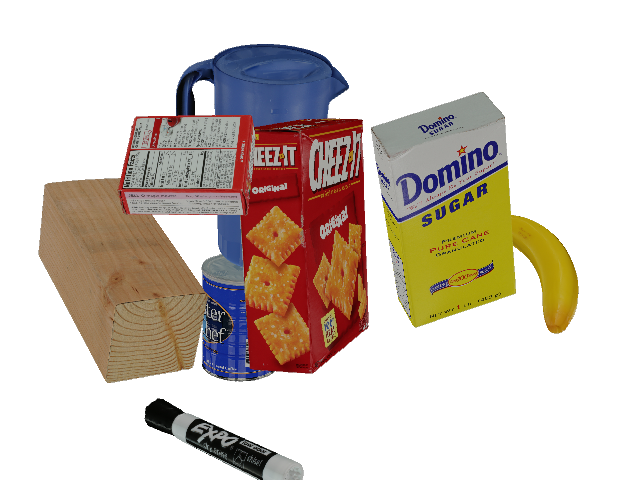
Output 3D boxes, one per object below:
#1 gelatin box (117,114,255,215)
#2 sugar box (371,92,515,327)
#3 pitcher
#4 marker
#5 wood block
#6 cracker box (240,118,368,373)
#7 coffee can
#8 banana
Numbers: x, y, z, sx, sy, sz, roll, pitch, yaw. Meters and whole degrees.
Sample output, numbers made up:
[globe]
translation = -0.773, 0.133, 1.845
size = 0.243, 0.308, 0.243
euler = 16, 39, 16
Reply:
[gelatin box]
translation = -0.093, -0.053, 0.752
size = 0.089, 0.073, 0.030
euler = -1, -39, 4
[sugar box]
translation = 0.098, -0.020, 0.822
size = 0.093, 0.176, 0.048
euler = -19, 42, -7
[pitcher]
translation = -0.070, -0.093, 1.210
size = 0.144, 0.243, 0.149
euler = -21, 38, -40
[marker]
translation = -0.061, 0.120, 0.635
size = 0.121, 0.020, 0.020
euler = 16, 10, 38
[wood block]
translation = -0.196, 0.031, 1.028
size = 0.090, 0.091, 0.206
euler = -6, 36, -31
[cracker box]
translation = -0.010, -0.002, 0.989
size = 0.072, 0.214, 0.164
euler = 2, 10, 21
[coffee can]
translation = -0.104, 0.098, 1.393
size = 0.103, 0.140, 0.103
euler = 2, 20, -1
[banana]
translation = 0.227, 0.025, 1.118
size = 0.069, 0.037, 0.198
euler = -29, 38, -1
